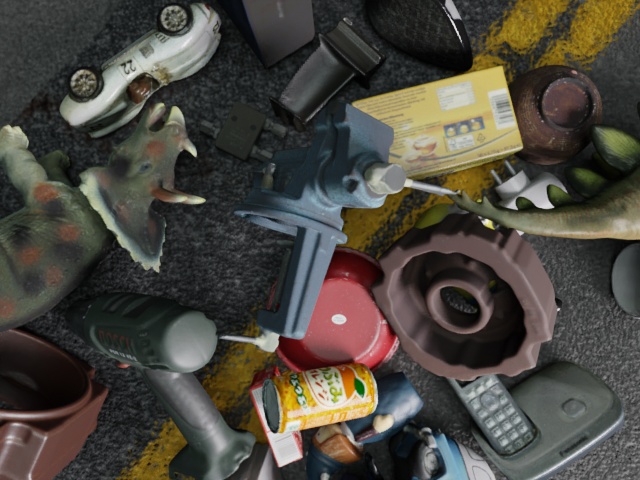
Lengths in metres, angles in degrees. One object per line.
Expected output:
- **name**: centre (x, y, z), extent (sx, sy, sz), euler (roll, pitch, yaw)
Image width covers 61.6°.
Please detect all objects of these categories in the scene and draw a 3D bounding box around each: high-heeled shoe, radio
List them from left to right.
- **radio**: centre (-0.073, -0.275, 0.521), extent (0.073, 0.229, 0.131), euler (-34, 84, -2)
- **high-heeled shoe**: centre (0.104, -0.313, 0.617), extent (0.248, 0.086, 0.145), euler (42, 57, -17)

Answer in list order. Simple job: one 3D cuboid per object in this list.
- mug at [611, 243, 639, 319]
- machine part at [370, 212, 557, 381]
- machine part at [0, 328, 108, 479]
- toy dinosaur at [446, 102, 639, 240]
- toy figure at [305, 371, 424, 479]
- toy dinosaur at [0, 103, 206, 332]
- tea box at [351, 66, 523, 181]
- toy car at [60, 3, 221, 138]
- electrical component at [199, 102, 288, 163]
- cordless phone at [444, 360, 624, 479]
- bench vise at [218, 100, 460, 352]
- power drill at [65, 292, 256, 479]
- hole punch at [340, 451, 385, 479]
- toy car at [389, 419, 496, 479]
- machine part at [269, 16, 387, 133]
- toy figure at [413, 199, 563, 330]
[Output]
- **mug**: centre (0.396, 0.035, 0.597), extent (0.107, 0.081, 0.109), euler (4, 76, -9)
- **machine part**: centre (0.141, 0.057, 0.534), extent (0.179, 0.179, 0.056), euler (47, 44, 1)
- **machine part**: centre (-0.329, 0.152, 0.517), extent (0.201, 0.201, 0.087), euler (27, 92, 0)
- **toy dinosaur**: centre (0.365, -0.045, 0.543), extent (0.471, 0.105, 0.199), euler (-11, 54, -16)
- **toy figure**: centre (0.041, 0.206, 0.590), extent (0.154, 0.064, 0.058), euler (-37, 64, 1)
- **toy dinosaur**: centre (-0.295, 0.013, 0.514), extent (0.192, 0.131, 0.405), euler (43, 65, 11)
- **tea box**: centre (0.123, -0.119, 0.596), extent (0.170, 0.068, 0.098), euler (-12, 88, 0)
- **toy car**: centre (-0.193, -0.187, 0.592), extent (0.202, 0.073, 0.056), euler (-36, 86, -1)
- **electrical component**: centre (-0.089, -0.126, 0.617), extent (0.094, 0.021, 0.063), euler (25, 88, 1)
- **cordless phone**: centre (0.216, 0.156, 0.593), extent (0.146, 0.088, 0.184), euler (-34, 70, -1)
- **bench vise**: centre (-0.009, -0.004, 0.524), extent (0.128, 0.224, 0.240), euler (21, 82, -45)
- **power drill**: centre (-0.164, 0.144, 0.556), extent (0.086, 0.232, 0.207), euler (-31, 103, -44)
- **hole punch**: centre (0.046, 0.307, 0.536), extent (0.092, 0.116, 0.142), euler (-21, 111, -4)
- **toy car**: centre (0.137, 0.273, 0.575), extent (0.103, 0.109, 0.161), euler (-4, 80, -13)
- **machine part**: centre (0.006, -0.184, 0.613), extent (0.139, 0.039, 0.084), euler (-44, 95, -3)
- **toy figure**: centre (0.177, 0.035, 0.587), extent (0.180, 0.082, 0.089), euler (45, 121, -7)
